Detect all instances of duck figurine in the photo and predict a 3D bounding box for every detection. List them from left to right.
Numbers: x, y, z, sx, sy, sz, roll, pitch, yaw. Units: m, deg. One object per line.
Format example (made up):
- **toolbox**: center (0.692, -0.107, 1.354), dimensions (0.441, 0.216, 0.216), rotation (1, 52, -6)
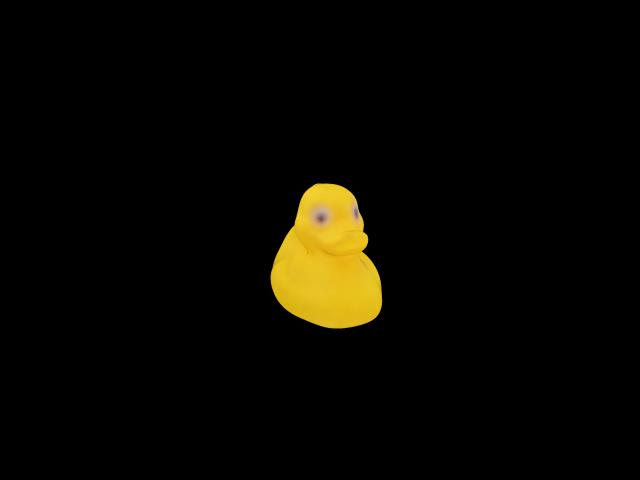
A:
- **duck figurine**: center (0.004, 0.001, 0.400), dimensions (0.078, 0.086, 0.104), rotation (-9, 24, -21)
